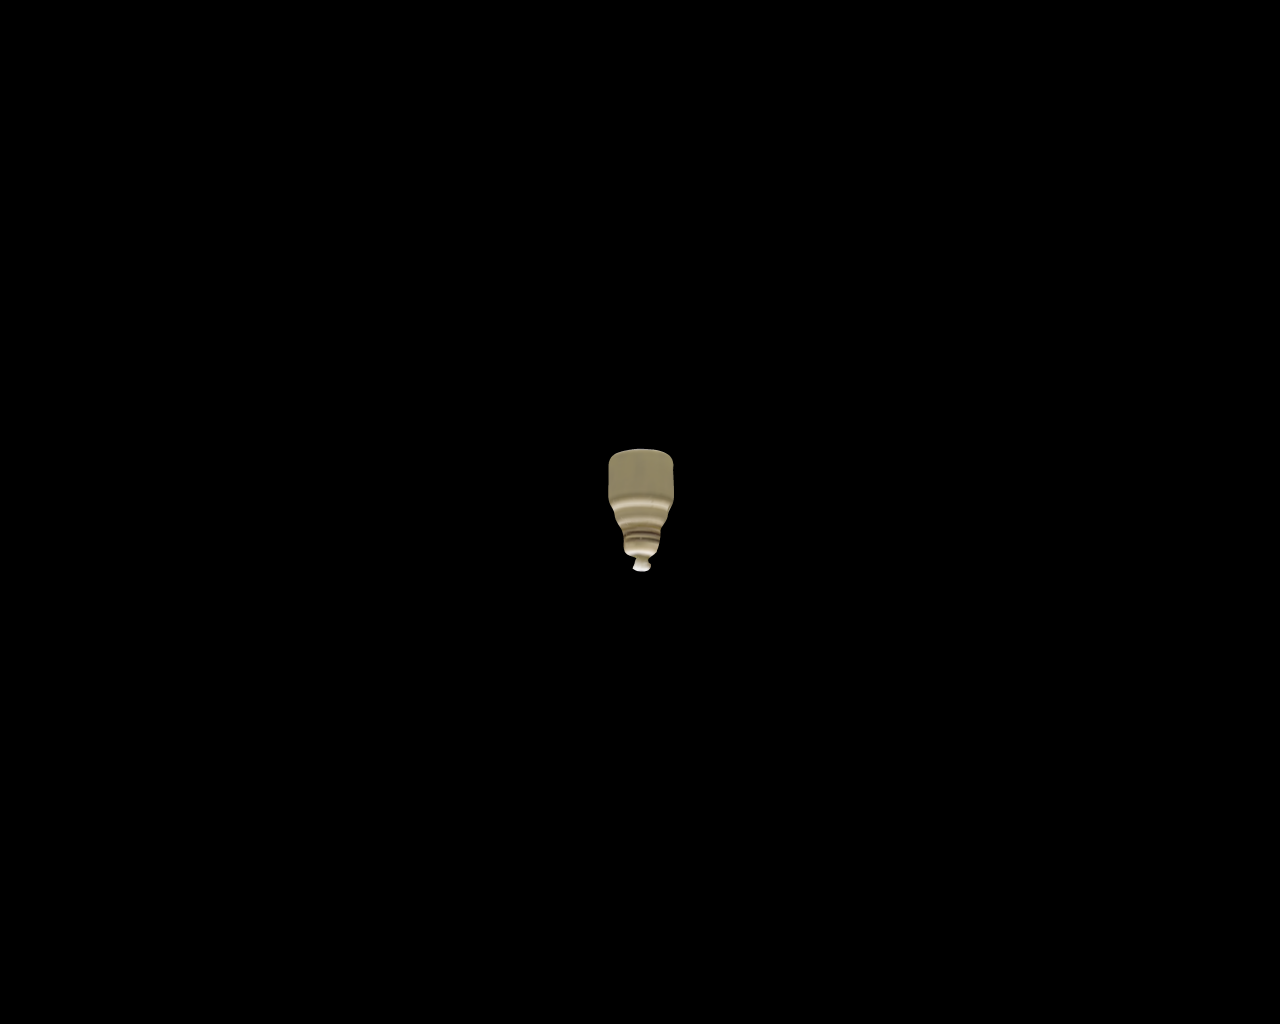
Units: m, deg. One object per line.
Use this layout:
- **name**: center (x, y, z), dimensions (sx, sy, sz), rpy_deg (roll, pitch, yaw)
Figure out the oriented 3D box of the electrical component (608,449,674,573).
- **electrical component**: center (0.001, -0.003, 0.650), dimensions (0.040, 0.078, 0.040), rpy_deg (0, -15, 0)
